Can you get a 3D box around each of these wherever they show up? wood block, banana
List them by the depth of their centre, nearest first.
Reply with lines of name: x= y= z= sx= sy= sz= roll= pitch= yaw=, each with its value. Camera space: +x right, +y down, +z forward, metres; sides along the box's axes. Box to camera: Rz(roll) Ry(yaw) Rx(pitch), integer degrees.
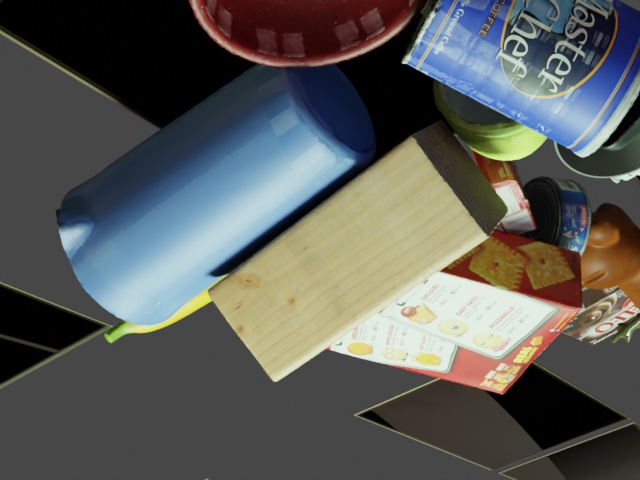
wood block: x=0.029 y=0.009 z=0.811 sx=0.206 sy=0.090 sz=0.090 roll=-37 pitch=180 yaw=24
banana: x=-0.121 y=0.051 z=1.022 sx=0.198 sy=0.069 sz=0.037 roll=-31 pitch=103 yaw=32

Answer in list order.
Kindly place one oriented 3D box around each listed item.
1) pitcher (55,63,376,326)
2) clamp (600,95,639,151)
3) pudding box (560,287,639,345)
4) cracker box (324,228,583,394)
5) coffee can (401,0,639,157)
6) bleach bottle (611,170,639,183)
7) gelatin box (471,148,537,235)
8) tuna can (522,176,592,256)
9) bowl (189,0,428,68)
pitcher: x=-0.072 y=-0.042 z=0.836 sx=0.243 sy=0.149 sz=0.145 roll=-33 pitch=102 yaw=27
clamp: x=0.292 y=-0.169 z=0.787 sx=0.210 sy=0.036 sz=0.164 roll=-22 pitch=127 yaw=-3
pudding box: x=0.324 y=0.071 z=1.196 sx=0.089 sy=0.039 sz=0.114 roll=22 pitch=136 yaw=-40
cracker box: x=0.102 y=0.051 z=0.961 sx=0.213 sy=0.072 sz=0.164 roll=16 pitch=142 yaw=-8
coffee can: x=0.139 y=-0.132 z=0.712 sx=0.140 sy=0.102 sz=0.103 roll=27 pitch=141 yaw=-2
bleach bottle: x=0.358 y=-0.113 z=0.895 sx=0.251 sy=0.068 sz=0.102 roll=-30 pitch=143 yaw=33
gelatin box: x=0.157 y=-0.055 z=0.920 sx=0.030 sy=0.073 sz=0.089 roll=-20 pitch=146 yaw=13
tuna can: x=0.211 y=-0.015 z=0.985 sx=0.033 sy=0.086 sz=0.086 roll=7 pitch=144 yaw=-22
bowl: x=-0.007 y=-0.184 z=0.687 sx=0.162 sy=0.055 sz=0.162 roll=-7 pitch=148 yaw=-5
